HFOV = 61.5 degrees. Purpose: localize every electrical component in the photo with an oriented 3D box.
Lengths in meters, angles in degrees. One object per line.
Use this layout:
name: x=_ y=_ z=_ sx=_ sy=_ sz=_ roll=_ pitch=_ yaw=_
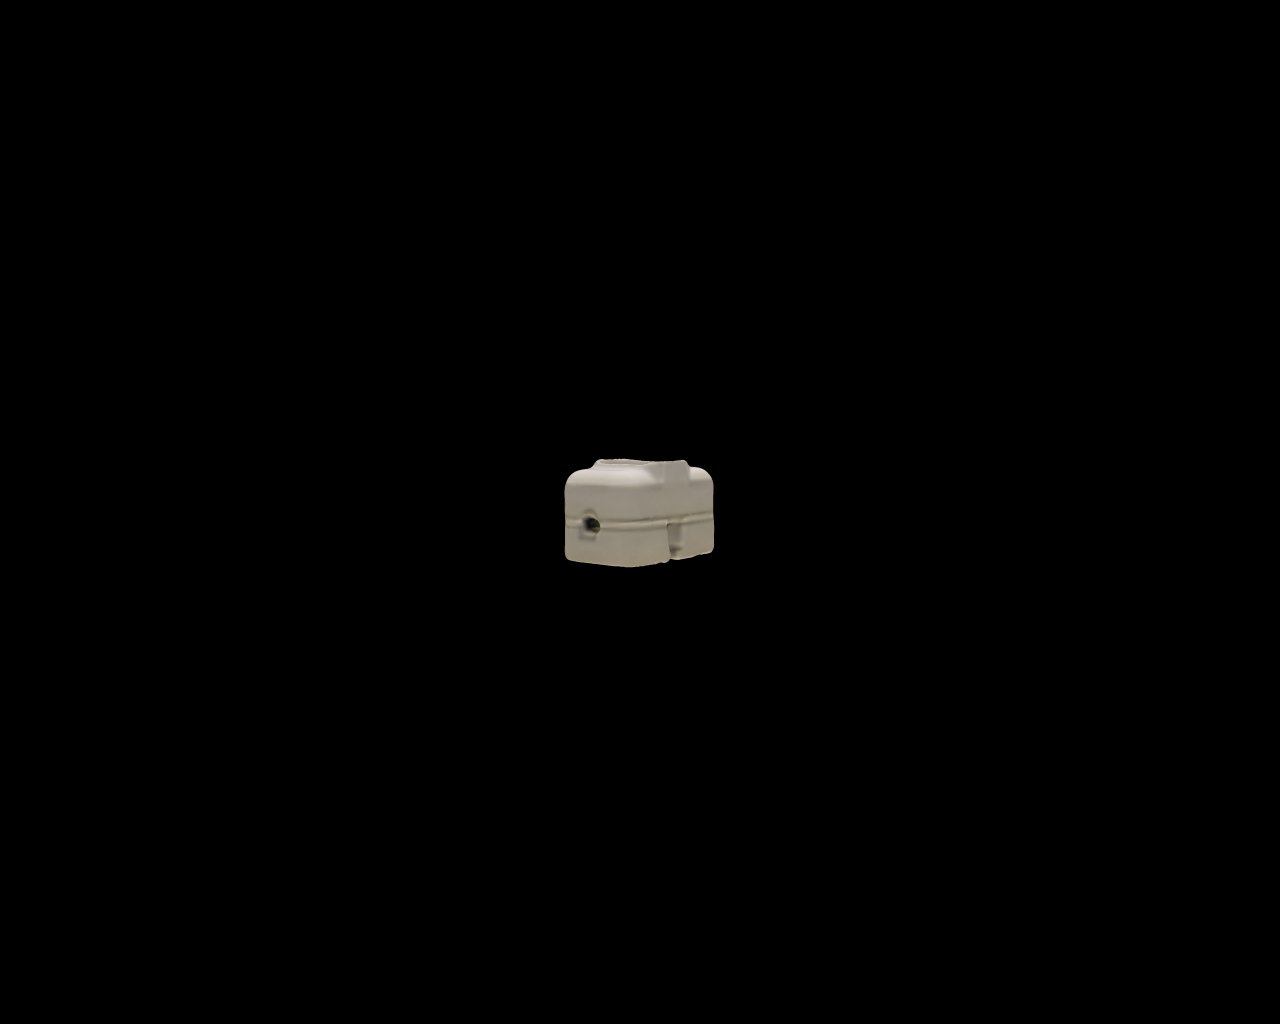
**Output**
electrical component: x=0.001 y=-0.003 z=0.650 sx=0.054 sy=0.059 sz=0.095 roll=4 pitch=6 yaw=39
